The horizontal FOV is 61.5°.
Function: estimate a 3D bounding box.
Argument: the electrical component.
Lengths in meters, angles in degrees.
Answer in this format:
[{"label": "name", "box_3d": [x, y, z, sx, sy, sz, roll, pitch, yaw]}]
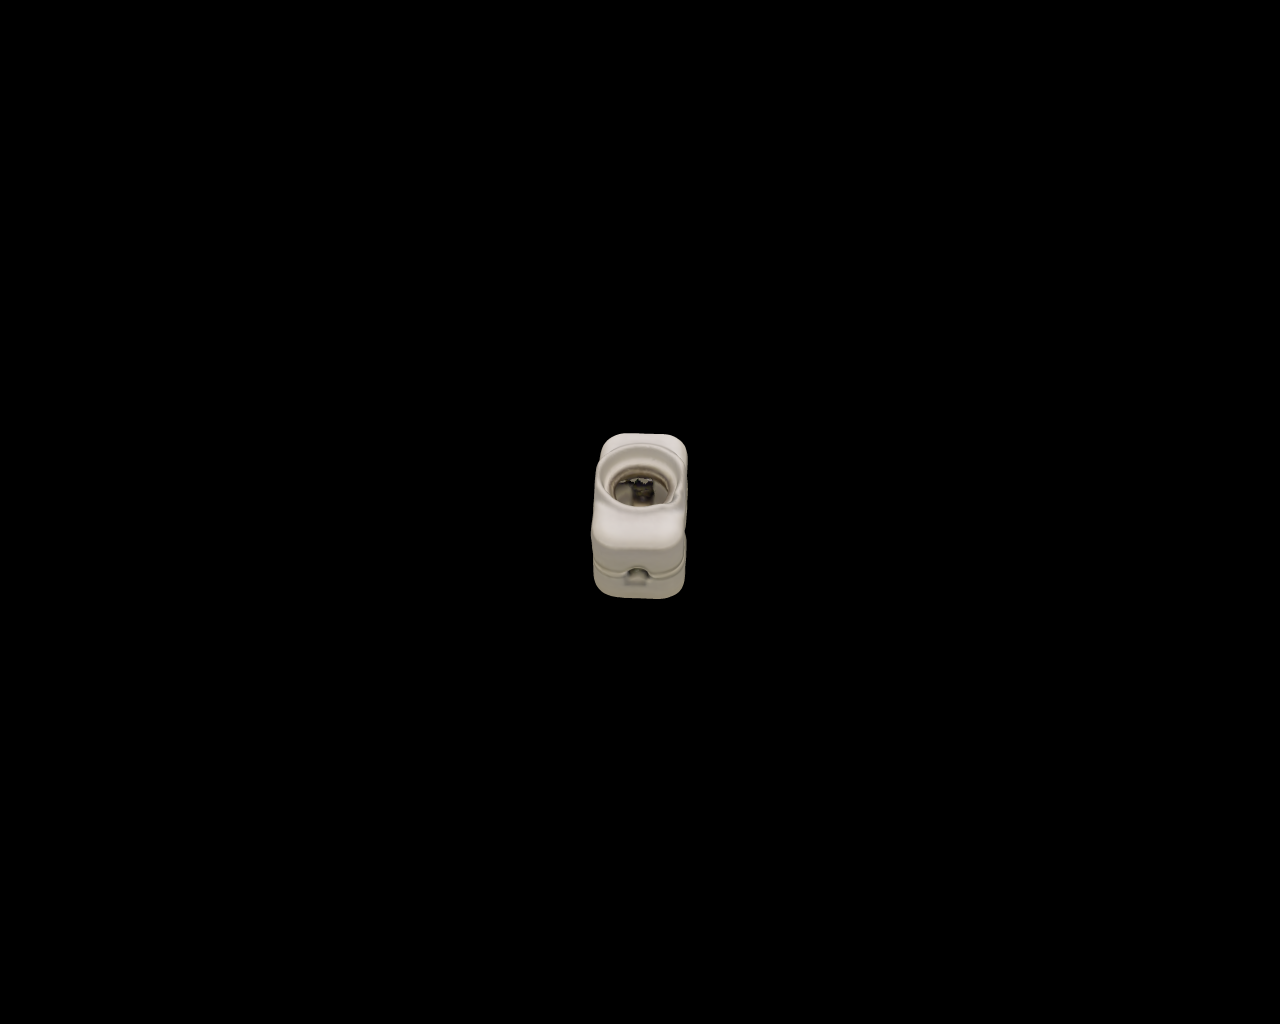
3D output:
[{"label": "electrical component", "box_3d": [0.001, -0.003, 0.650, 0.054, 0.095, 0.059, 2, -43, 2]}]
